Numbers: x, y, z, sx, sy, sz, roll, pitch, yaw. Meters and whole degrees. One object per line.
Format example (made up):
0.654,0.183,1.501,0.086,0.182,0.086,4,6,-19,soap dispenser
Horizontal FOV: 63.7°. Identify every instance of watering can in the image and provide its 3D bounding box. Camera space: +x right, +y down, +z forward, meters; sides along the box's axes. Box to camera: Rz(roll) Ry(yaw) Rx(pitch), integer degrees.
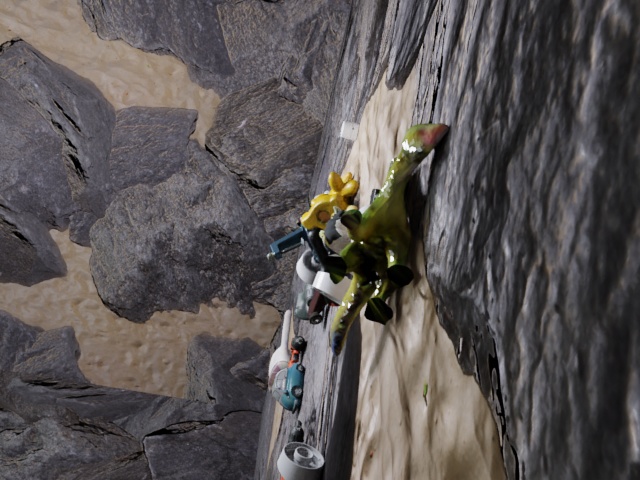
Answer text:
-0.145,0.472,2.037,0.226,0.104,0.345,-106,22,-79,watering can

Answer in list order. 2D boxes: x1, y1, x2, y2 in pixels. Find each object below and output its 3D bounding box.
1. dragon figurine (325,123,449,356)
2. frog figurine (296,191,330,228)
0.097,-0.010,0.803,0.400,0.122,0.248,110,-173,-47,dragon figurine
0.006,-0.094,1.872,0.161,0.124,0.135,-43,-16,-17,frog figurine
